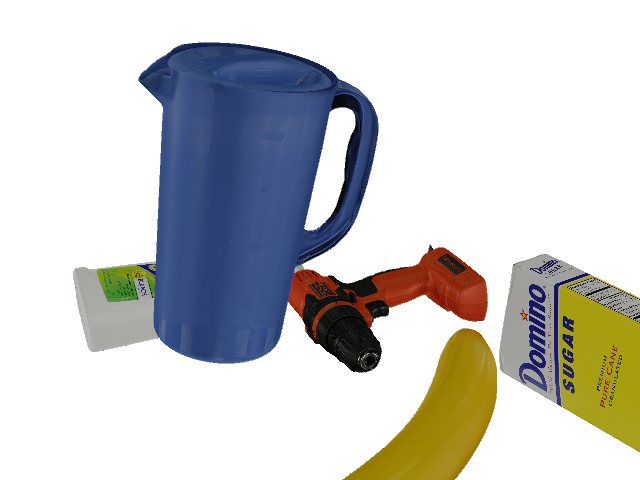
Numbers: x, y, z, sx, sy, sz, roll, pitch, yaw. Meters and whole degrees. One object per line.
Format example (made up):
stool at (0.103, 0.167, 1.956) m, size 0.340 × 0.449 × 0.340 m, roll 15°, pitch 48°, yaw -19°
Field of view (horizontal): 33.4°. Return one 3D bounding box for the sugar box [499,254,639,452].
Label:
sugar box at (0.205, 0.085, 0.746) m, size 0.048 × 0.093 × 0.176 m, roll -16°, pitch 30°, yaw -39°

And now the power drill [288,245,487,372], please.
power drill at (0.074, 0.067, 1.103) m, size 0.187 × 0.057 × 0.185 m, roll -10°, pitch 27°, yaw -20°

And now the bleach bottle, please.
bleach bottle at (-0.142, 0.056, 1.194) m, size 0.250 × 0.068 × 0.103 m, roll -11°, pitch 36°, yaw -15°

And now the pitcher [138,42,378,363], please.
pitcher at (-0.059, -0.028, 0.855) m, size 0.149 × 0.243 × 0.144 m, roll 22°, pitch 26°, yaw 28°

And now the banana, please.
banana at (0.048, 0.105, 0.562) m, size 0.070 × 0.037 × 0.197 m, roll 19°, pitch 40°, yaw 37°
